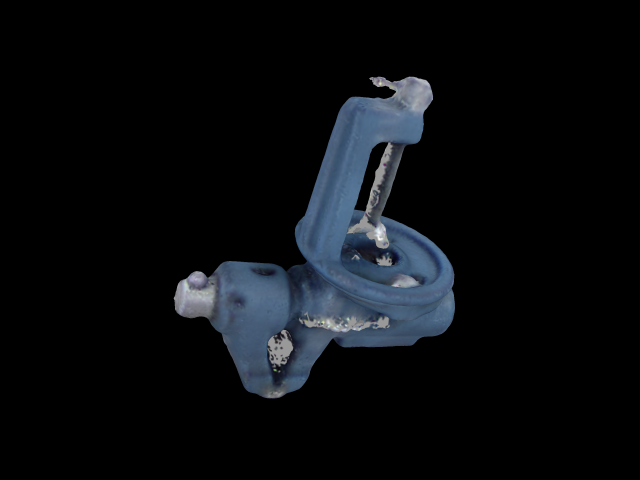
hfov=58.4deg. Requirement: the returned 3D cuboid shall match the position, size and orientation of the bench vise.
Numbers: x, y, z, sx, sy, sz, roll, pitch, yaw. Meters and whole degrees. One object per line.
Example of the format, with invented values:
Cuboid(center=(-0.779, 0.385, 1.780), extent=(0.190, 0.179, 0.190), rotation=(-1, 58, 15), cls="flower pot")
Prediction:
Cuboid(center=(0.011, 0.007, 0.392), extent=(0.208, 0.220, 0.121), rotation=(-23, 40, -30), cls="bench vise")
